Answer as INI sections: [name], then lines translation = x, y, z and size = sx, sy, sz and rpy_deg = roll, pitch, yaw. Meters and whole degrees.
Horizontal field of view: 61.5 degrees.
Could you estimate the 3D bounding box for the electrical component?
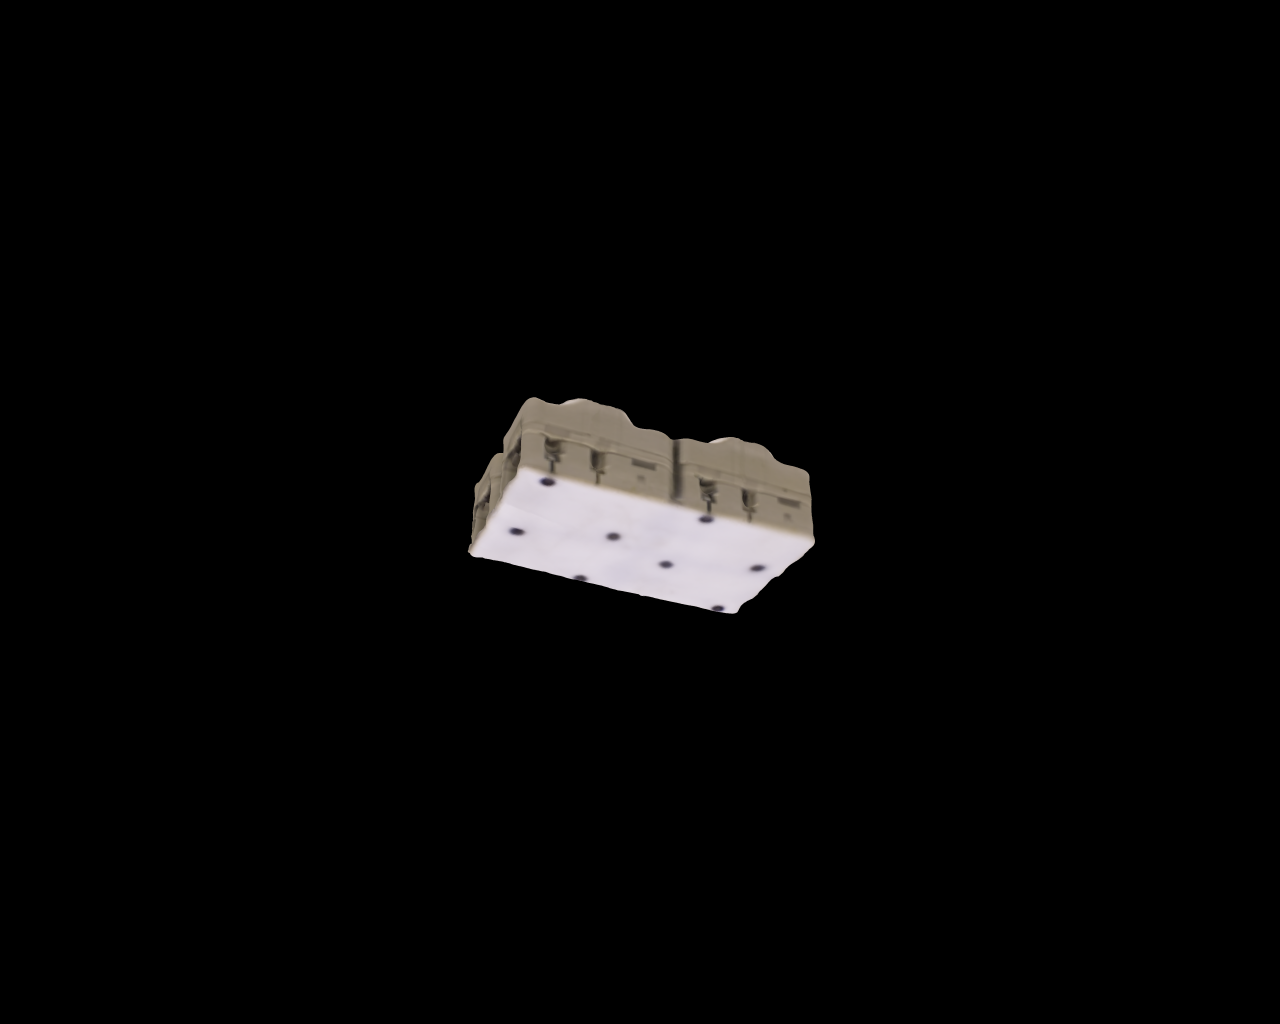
[electrical component]
translation = 0.001, -0.003, 0.650
size = 0.186, 0.060, 0.105
rpy_deg = 14, -36, -20
